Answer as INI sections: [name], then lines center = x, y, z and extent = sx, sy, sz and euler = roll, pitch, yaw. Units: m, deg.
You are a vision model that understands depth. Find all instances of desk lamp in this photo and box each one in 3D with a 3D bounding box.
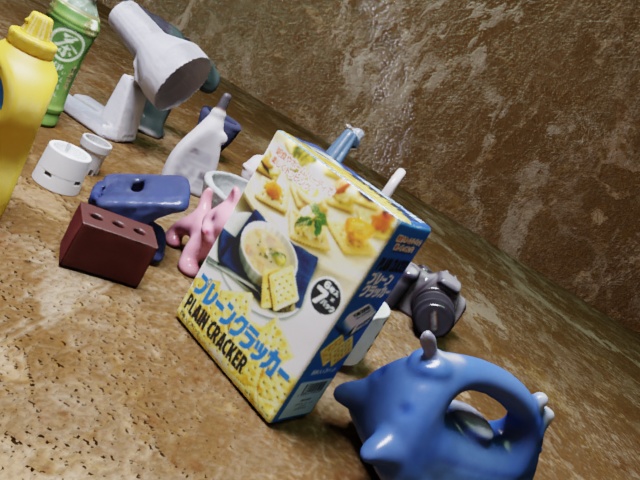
[desk lamp]
center = -0.311, -0.272, 0.958
extent = 0.203, 0.213, 0.118
euler = 33, 14, 7

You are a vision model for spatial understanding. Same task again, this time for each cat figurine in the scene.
[cat figurine]
center = -0.122, -0.016, 0.689
extent = 0.067, 0.117, 0.127
euler = 18, 19, -42

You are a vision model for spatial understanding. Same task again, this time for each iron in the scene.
[iron]
center = 0.149, 0.178, 0.554
extent = 0.259, 0.141, 0.118
euler = 24, 16, -27

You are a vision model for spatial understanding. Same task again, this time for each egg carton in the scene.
[egg carton]
center = -0.101, -0.129, 1.210
extent = 0.107, 0.069, 0.150
euler = 34, 14, 8

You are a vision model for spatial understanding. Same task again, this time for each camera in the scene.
[camera]
center = 0.181, 0.099, 0.966
extent = 0.143, 0.100, 0.137
euler = 32, 14, 2

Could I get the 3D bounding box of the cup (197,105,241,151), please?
[cup]
center = -0.233, -0.227, 1.212
extent = 0.092, 0.095, 0.117
euler = 14, 22, -50

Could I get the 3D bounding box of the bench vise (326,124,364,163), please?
[bench vise]
center = 0.016, -0.125, 1.131
extent = 0.121, 0.219, 0.207
euler = 31, 14, -1

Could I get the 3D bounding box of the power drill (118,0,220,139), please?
[power drill]
center = -0.314, -0.312, 1.096
extent = 0.230, 0.208, 0.075
euler = 18, 19, -42

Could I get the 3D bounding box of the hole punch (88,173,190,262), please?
[hole punch]
center = -0.207, -0.041, 0.652
extent = 0.101, 0.091, 0.108
euler = 25, 16, -23

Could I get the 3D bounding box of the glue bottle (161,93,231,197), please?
[glue bottle]
center = -0.185, -0.158, 0.920
extent = 0.078, 0.173, 0.037
euler = 23, 16, -30

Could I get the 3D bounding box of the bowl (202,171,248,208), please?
[bowl]
center = -0.110, -0.031, 0.852
extent = 0.167, 0.074, 0.167
euler = 30, 14, -8

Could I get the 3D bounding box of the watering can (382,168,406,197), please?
[watering can]
center = 0.114, -0.072, 1.210
extent = 0.173, 0.194, 0.101
euler = 28, 15, -14
